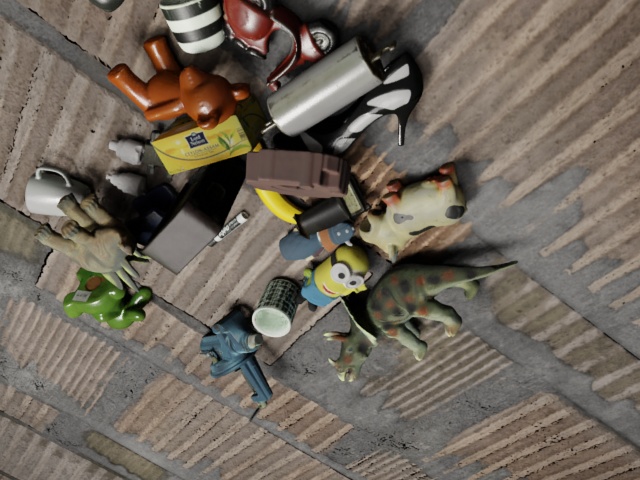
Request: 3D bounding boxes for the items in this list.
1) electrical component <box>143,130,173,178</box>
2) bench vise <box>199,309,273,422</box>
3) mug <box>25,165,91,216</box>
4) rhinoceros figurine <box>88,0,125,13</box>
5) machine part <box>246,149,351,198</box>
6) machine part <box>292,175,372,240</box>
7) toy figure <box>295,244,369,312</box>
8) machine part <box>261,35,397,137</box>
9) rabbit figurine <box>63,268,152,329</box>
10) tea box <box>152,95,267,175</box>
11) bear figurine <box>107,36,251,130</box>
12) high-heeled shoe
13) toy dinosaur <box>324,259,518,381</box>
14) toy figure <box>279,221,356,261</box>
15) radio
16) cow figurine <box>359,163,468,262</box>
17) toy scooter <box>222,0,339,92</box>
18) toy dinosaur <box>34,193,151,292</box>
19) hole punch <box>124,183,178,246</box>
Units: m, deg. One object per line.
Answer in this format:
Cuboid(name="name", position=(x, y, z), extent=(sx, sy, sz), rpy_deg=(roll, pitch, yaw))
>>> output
Cuboid(name="electrical component", position=(-0.291, -0.157, 0.988), extent=(0.063, 0.021, 0.094), rpy_deg=(9, 129, -15))
Cuboid(name="bench vise", position=(-0.170, 0.276, 1.215), extent=(0.224, 0.129, 0.240), rpy_deg=(-22, 101, 36))
Cuboid(name="mug", position=(-0.516, -0.098, 1.071), extent=(0.107, 0.081, 0.109), rpy_deg=(9, 123, -6))
Cuboid(name="rhinoceros figurine", position=(-0.274, -0.399, 0.779), extent=(0.190, 0.073, 0.112), rpy_deg=(-18, 118, 26))
Cuboid(name="machine part", position=(-0.035, -0.104, 0.873), extent=(0.179, 0.179, 0.056), rpy_deg=(6, 89, 10))
Cuboid(name="machine part", position=(0.017, -0.053, 0.961), extent=(0.139, 0.039, 0.084), rpy_deg=(-31, 89, 15))
Cuboid(name="toy figure", position=(0.021, 0.073, 1.052), extent=(0.082, 0.089, 0.180), rpy_deg=(13, 146, -32))
Cuboid(name="machine part", position=(0.007, -0.225, 0.796), extent=(0.243, 0.079, 0.079), rpy_deg=(-27, 115, 27))
Cuboid(name="rabbit figurine", position=(-0.467, 0.141, 1.231), extent=(0.159, 0.121, 0.170), rpy_deg=(-4, 143, 9))
Cuboid(name="tea box", position=(-0.183, -0.177, 0.907), extent=(0.170, 0.098, 0.068), rpy_deg=(-10, 122, 23))
Cuboid(name="bear figurine", position=(-0.213, -0.235, 0.822), extent=(0.196, 0.120, 0.131), rpy_deg=(15, 147, 47))
Cuboid(name="high-heeled shoe", position=(0.035, -0.211, 0.841), extent=(0.249, 0.086, 0.145), rpy_deg=(0, 119, 13))
Cuboid(name="toy dinosaur", position=(0.165, 0.114, 1.029), extent=(0.192, 0.131, 0.404), rpy_deg=(32, 121, -10))
Cuboid(name="toy figure", position=(-0.003, -0.004, 1.016), extent=(0.155, 0.058, 0.064), rpy_deg=(-18, 126, 20))
Cuboid(name="radio", position=(-0.204, -0.058, 0.918), extent=(0.073, 0.230, 0.131), rpy_deg=(39, 122, -20))
Cuboid(name="cow figurine", position=(0.158, -0.041, 0.932), extent=(0.195, 0.085, 0.127), rpy_deg=(-18, 113, 25))
Cuboid(name="toy scooter", position=(-0.074, -0.297, 0.804), extent=(0.184, 0.075, 0.135), rpy_deg=(29, 127, -13))
Cuboid(name="toy dinosaur", position=(-0.421, 0.013, 1.008), extent=(0.472, 0.105, 0.198), rpy_deg=(5, 144, 52))
Cuboid(name="hole punch", position=(-0.316, -0.032, 1.058), extent=(0.142, 0.092, 0.115), rpy_deg=(-25, 120, 25))
